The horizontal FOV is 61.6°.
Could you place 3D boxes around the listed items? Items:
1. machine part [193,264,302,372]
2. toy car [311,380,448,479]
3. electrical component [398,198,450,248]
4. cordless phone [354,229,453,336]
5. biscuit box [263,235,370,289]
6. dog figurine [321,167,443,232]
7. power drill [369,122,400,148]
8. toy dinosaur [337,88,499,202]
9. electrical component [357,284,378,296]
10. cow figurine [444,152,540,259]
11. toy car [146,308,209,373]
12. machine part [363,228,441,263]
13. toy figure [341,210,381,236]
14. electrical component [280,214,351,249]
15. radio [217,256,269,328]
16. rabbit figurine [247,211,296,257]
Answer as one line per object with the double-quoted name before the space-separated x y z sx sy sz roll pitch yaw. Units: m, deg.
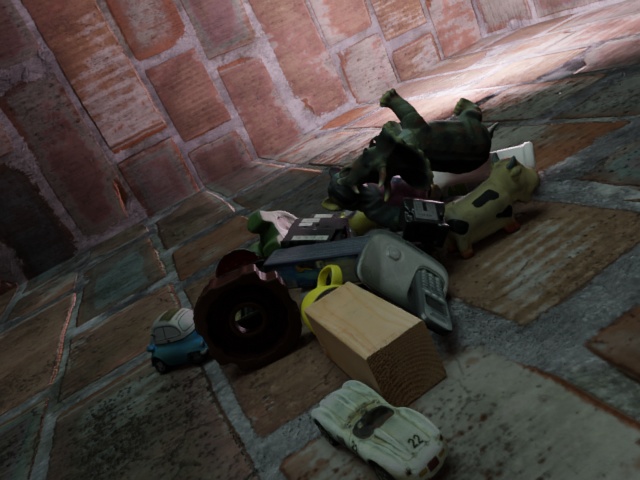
"machine part" -0.119 0.128 0.896 0.179 0.179 0.056 -26 15 1
"toy car" 0.059 0.212 0.609 0.073 0.056 0.202 -35 21 -24
"electrical component" 0.172 -0.040 0.904 0.075 0.047 0.119 9 36 1
"cordless phone" 0.119 0.069 0.768 0.088 0.146 0.184 -56 6 17
"biscuit box" 0.002 0.043 0.951 0.203 0.059 0.063 -8 27 26
"dog figurine" 0.116 -0.080 1.058 0.219 0.108 0.191 16 6 23
"power drill" 0.195 -0.156 1.211 0.232 0.086 0.207 -33 60 0
"toy dinosaur" 0.227 -0.171 0.976 0.405 0.131 0.192 -8 55 -24
"electrical component" 0.078 0.094 0.950 0.063 0.021 0.094 -13 23 34
"cow figurine" 0.296 -0.068 0.940 0.195 0.127 0.086 -30 22 -4
"toy car" -0.273 0.185 1.044 0.162 0.102 0.109 -16 22 33
"machine part" 0.139 0.027 0.963 0.079 0.079 0.243 -31 19 -13
"toy figure" 0.101 -0.062 1.251 0.082 0.089 0.180 -53 6 9
"electrical component" -0.002 -0.003 1.051 0.115 0.058 0.134 2 28 18
"radio" -0.136 0.124 1.045 0.131 0.073 0.230 -25 25 4
"rabbit figurine" -0.123 0.005 1.296 0.170 0.121 0.159 -45 -9 37
